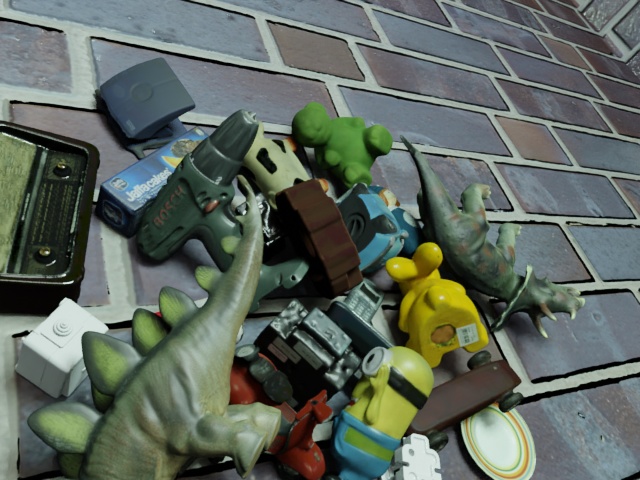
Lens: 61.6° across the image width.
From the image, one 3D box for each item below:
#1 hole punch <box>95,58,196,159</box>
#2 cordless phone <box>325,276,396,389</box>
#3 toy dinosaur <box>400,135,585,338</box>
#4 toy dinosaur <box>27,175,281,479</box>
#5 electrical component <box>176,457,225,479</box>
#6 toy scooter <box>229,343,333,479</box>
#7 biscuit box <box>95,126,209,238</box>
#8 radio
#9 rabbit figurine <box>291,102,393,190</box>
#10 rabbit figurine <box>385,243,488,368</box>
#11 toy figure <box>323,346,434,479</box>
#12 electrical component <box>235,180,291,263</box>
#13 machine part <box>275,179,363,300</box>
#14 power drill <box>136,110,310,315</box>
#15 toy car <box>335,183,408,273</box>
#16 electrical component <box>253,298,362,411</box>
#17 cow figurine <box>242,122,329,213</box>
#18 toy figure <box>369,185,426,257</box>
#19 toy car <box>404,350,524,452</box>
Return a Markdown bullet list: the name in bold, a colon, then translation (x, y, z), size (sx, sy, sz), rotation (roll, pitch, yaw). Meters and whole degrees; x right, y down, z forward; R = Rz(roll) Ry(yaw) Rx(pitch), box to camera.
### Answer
- **hole punch**: translation (-0.262, -0.205, 0.814), size (0.116, 0.092, 0.142), rotation (-24, 73, -38)
- **cordless phone**: translation (0.080, 0.128, 0.769), size (0.146, 0.088, 0.184), rotation (41, 26, 4)
- **toy dinosaur**: translation (0.252, 0.012, 0.897), size (0.404, 0.131, 0.192), rotation (38, 38, -13)
- **toy dinosaur**: translation (-0.140, 0.156, 0.499), size (0.199, 0.105, 0.471), rotation (28, 71, 6)
- **electrical component**: translation (-0.145, 0.204, 0.578), size (0.102, 0.045, 0.078), rotation (47, 44, 9)
- **toy scooter**: translation (-0.049, 0.181, 0.594), size (0.184, 0.135, 0.075), rotation (46, 46, 11)
- **biscuit box**: translation (-0.220, -0.087, 0.759), size (0.059, 0.062, 0.203), rotation (38, 44, 2)
- **radio**: translation (-0.338, -0.027, 0.627), size (0.131, 0.073, 0.230), rotation (10, 51, -25)
- **rabbit figurine**: translation (0.018, -0.183, 0.923), size (0.170, 0.121, 0.159), rotation (24, 16, -43)
- **rabbit figurine**: translation (0.156, 0.084, 0.814), size (0.162, 0.122, 0.173), rotation (59, 10, -27)
- **toy figure**: translation (0.067, 0.210, 0.632), size (0.089, 0.082, 0.180), rotation (27, 79, -20)
- **electrical component**: translation (-0.096, -0.033, 0.776), size (0.048, 0.075, 0.119), rotation (-36, 81, -21)
- **machine part**: translation (-0.002, -0.002, 0.743), size (0.056, 0.179, 0.179), rotation (-25, 67, -11)
- **power drill**: translation (-0.106, -0.018, 0.676), size (0.207, 0.232, 0.086), rotation (47, 20, -17)
- **toy car**: translation (0.080, -0.010, 0.868), size (0.102, 0.109, 0.162), rotation (30, 28, -40)
- **electrical component**: translation (-0.020, 0.140, 0.647), size (0.115, 0.134, 0.058), rotation (42, 45, 2)
- **cow figurine**: translation (-0.090, -0.123, 0.859), size (0.127, 0.085, 0.195), rotation (-18, 67, -47)
- **toy figure**: translation (0.128, -0.041, 0.945), size (0.058, 0.064, 0.154), rotation (-33, 73, 0)
- **toy car**: translation (0.193, 0.223, 0.750), size (0.202, 0.053, 0.089), rotation (-17, 50, -25)
